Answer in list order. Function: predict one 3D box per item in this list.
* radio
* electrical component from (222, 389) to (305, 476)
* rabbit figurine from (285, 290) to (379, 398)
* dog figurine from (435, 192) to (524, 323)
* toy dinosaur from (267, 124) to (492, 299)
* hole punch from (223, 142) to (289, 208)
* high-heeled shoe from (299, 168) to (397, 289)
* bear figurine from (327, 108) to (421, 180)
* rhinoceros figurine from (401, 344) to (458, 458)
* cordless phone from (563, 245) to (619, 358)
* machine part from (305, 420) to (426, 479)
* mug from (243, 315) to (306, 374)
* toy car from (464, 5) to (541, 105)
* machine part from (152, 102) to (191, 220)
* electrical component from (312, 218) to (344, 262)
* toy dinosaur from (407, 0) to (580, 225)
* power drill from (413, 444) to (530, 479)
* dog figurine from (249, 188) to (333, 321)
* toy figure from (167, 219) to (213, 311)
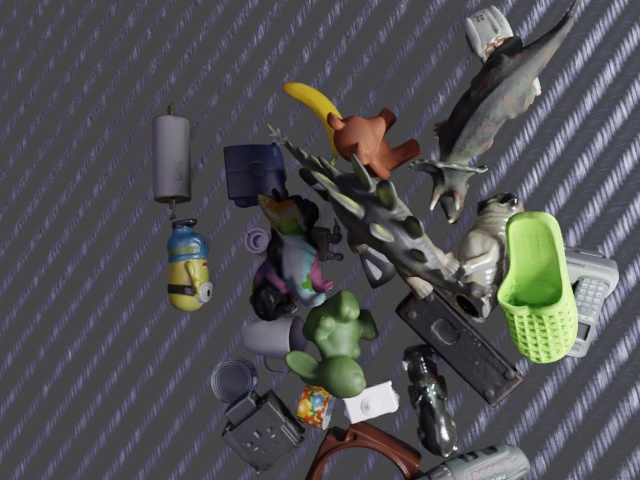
[{"bbox_3d":[0.232,0.169,0.908,0.230,0.131,0.073,43,96,14],"label":"radio"},{"bbox_3d":[-0.110,0.344,0.986,0.115,0.058,0.134,-40,96,4],"label":"electrical component"},{"bbox_3d":[0.020,0.194,0.928,0.159,0.121,0.170,-20,45,13],"label":"rabbit figurine"},{"bbox_3d":[0.301,0.029,0.938,0.190,0.172,0.121,-38,36,-18],"label":"dog figurine"},{"bbox_3d":[0.075,-0.049,0.857,0.105,0.198,0.472,-47,54,-8],"label":"toy dinosaur"},{"bbox_3d":[-0.127,-0.128,1.048,0.116,0.092,0.142,-9,78,8],"label":"hole punch"},{"bbox_3d":[0.044,-0.023,0.993,0.249,0.086,0.145,29,87,7],"label":"high-heeled shoe"},{"bbox_3d":[0.093,-0.181,0.947,0.132,0.195,0.120,-38,74,5],"label":"bear figurine"},{"bbox_3d":[0.184,0.272,0.919,0.073,0.112,0.190,-13,89,13],"label":"rhinoceros figurine"},{"bbox_3d":[0.405,0.101,0.912,0.147,0.089,0.184,12,105,13],"label":"cordless phone"},{"bbox_3d":[0.076,0.437,0.937,0.202,0.087,0.201,24,90,16],"label":"machine part"},{"bbox_3d":[-0.088,0.195,1.010,0.107,0.081,0.109,-1,90,24],"label":"mug"},{"bbox_3d":[0.331,-0.331,0.981,0.073,0.056,0.201,-25,78,9],"label":"toy car"},{"bbox_3d":[-0.302,-0.162,1.094,0.079,0.079,0.243,-4,82,12],"label":"machine part"},{"bbox_3d":[-0.003,-0.003,1.028,0.102,0.045,0.078,3,113,16],"label":"electrical component"},{"bbox_3d":[0.277,-0.215,0.882,0.131,0.192,0.404,31,121,3],"label":"toy dinosaur"},{"bbox_3d":[0.254,0.450,0.871,0.232,0.086,0.207,-21,81,-19],"label":"power drill"},{"bbox_3d":[-0.072,0.020,0.976,0.192,0.108,0.219,-21,96,22],"label":"dog figurine"},{"bbox_3d":[-0.262,0.050,1.061,0.089,0.082,0.180,-13,86,23],"label":"toy figure"}]
